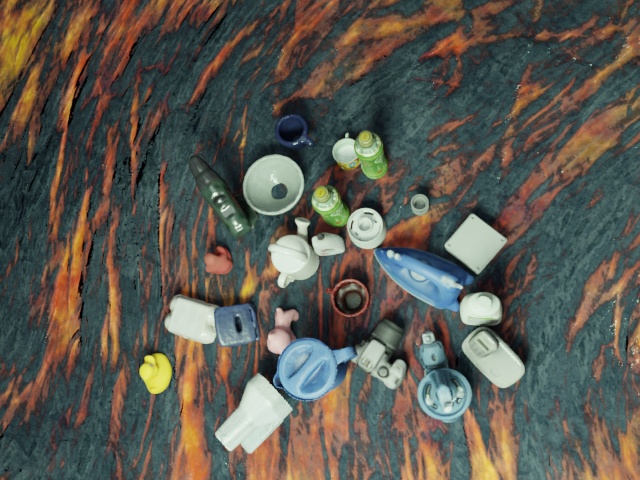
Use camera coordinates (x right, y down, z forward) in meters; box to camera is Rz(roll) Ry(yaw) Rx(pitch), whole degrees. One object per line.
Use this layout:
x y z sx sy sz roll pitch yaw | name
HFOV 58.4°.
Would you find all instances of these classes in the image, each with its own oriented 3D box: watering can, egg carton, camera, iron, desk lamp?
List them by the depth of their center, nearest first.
-0.153 0.418 1.355 0.117 0.214 0.203 43 89 16 | desk lamp
0.158 0.268 1.383 0.143 0.101 0.137 32 86 16 | camera
0.237 0.072 1.386 0.257 0.141 0.119 26 85 15 | iron
-0.070 0.030 1.428 0.100 0.194 0.173 -4 78 11 | watering can
-0.333 0.209 1.509 0.150 0.069 0.107 13 82 14 | egg carton

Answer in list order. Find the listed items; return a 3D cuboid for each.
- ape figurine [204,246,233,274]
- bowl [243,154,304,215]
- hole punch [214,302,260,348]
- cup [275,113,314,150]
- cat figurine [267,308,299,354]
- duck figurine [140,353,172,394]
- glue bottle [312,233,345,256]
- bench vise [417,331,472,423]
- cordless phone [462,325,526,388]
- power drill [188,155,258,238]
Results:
-0.276 0.055 1.517 0.078 0.092 0.076 -42 74 1 | ape figurine
-0.117 -0.140 1.534 0.167 0.075 0.167 -2 78 11 | bowl
-0.212 0.217 1.472 0.101 0.091 0.108 -15 76 8 | hole punch
-0.056 -0.275 1.540 0.117 0.095 0.092 34 87 16 | cup
-0.099 0.231 1.433 0.067 0.118 0.128 -1 78 11 | cat figurine
-0.437 0.348 1.492 0.077 0.086 0.104 -6 78 10 | duck figurine
0.013 0.005 1.428 0.078 0.173 0.037 -12 76 9 | glue bottle
0.259 0.317 1.291 0.121 0.220 0.207 -33 74 3 | bench vise
0.397 0.261 1.293 0.094 0.185 0.147 -46 74 0 | cordless phone
-0.241 -0.099 1.481 0.075 0.208 0.229 -37 74 2 | power drill
